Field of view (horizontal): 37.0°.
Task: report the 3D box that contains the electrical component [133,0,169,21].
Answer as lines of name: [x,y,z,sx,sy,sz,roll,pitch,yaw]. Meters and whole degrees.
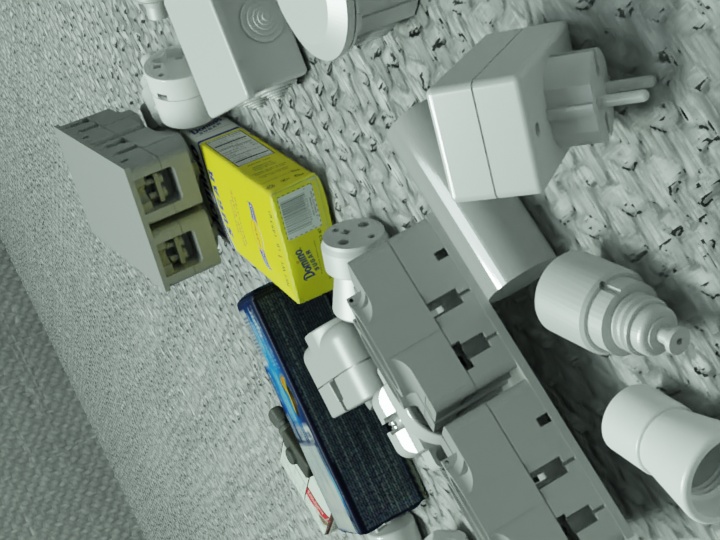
electrical component: [-0.162,-0.225,0.834,0.043,0.043,0.062,43,150,43]

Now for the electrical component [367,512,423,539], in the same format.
electrical component: [0.035,0.231,0.863,0.040,0.040,0.078,0,113,66]

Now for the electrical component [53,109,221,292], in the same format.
electrical component: [-0.186,-0.066,0.905,0.186,0.060,0.105,29,139,54]

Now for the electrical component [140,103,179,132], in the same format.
electrical component: [-0.170,-0.124,0.960,0.065,0.044,0.044,69,158,3]

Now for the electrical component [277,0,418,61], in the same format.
electrical component: [-0.011,-0.153,0.556,0.080,0.051,0.080,48,152,36]

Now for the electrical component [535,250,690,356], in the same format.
electrical component: [0.112,0.018,0.473,0.078,0.040,0.040,29,139,55]

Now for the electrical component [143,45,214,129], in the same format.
electrical component: [-0.139,-0.144,0.850,0.055,0.055,0.047,44,153,42]

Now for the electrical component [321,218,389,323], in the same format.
electrical component: [0.000,0.000,0.698,0.045,0.045,0.055,35,143,51]

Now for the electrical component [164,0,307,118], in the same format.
electrical component: [-0.083,-0.156,0.719,0.100,0.048,0.099,-3,110,66]

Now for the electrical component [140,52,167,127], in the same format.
electrical component: [-0.165,-0.156,0.911,0.062,0.043,0.043,61,157,14]

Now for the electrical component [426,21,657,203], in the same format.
electrical component: [0.079,-0.067,0.429,0.076,0.083,0.047,-5,114,26]

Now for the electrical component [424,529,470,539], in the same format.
electrical component: [0.061,0.218,0.786,0.043,0.043,0.062,53,156,27]

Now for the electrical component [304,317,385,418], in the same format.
electrical component: [0.000,0.060,0.748,0.059,0.054,0.095,63,158,7]

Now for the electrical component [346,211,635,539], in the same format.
electrical component: [0.060,0.075,0.577,0.186,0.060,0.105,59,175,14]

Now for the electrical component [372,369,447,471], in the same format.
electrical component: [0.044,0.082,0.667,0.078,0.058,0.057,62,161,10]

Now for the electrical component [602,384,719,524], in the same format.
electrical component: [0.138,0.077,0.474,0.065,0.044,0.044,34,143,60]
